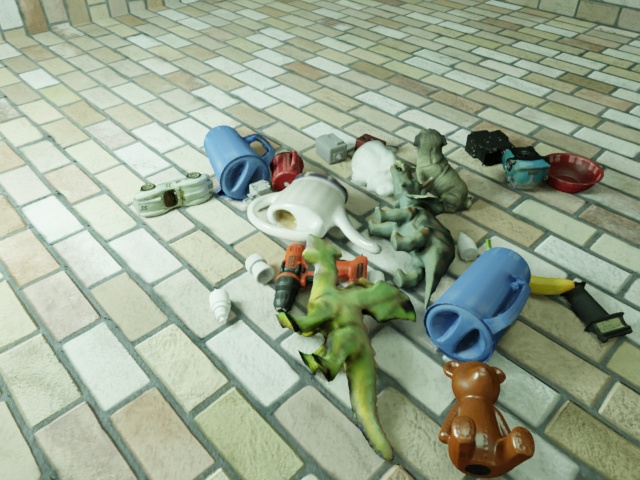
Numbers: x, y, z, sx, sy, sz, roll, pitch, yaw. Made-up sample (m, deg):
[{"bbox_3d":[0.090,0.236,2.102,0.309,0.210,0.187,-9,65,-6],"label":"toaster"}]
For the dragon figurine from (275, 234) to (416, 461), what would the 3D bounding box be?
[{"bbox_3d":[0.073,0.155,0.932,0.245,0.119,0.416,-27,63,-24],"label":"dragon figurine"}]

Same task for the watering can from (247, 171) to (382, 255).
[{"bbox_3d":[0.004,-0.061,1.209,0.348,0.101,0.229,14,40,19],"label":"watering can"}]

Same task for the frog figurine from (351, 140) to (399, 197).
[{"bbox_3d":[0.145,-0.180,1.357,0.136,0.121,0.163,-21,41,28],"label":"frog figurine"}]
